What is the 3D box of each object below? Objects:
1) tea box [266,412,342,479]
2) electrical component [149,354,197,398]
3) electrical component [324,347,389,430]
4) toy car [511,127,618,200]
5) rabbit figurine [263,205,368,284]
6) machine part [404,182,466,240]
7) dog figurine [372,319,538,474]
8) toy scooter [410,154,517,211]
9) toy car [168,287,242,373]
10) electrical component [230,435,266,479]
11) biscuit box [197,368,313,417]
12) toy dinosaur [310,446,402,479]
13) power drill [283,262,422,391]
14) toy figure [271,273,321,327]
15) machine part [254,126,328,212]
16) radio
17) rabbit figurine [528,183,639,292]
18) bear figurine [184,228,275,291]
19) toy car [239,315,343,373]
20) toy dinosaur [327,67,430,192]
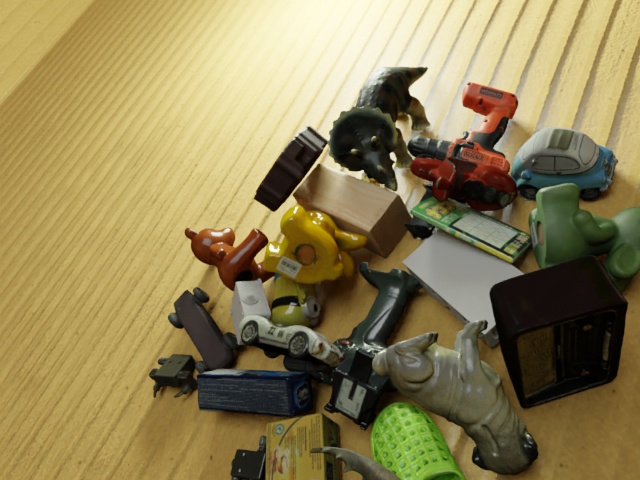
[{"bbox_3d":[-0.023,0.347,0.774,0.098,0.068,0.170,-16,50,19],"label":"tea box"},{"bbox_3d":[-0.274,0.254,1.006,0.102,0.045,0.078,-7,25,23],"label":"electrical component"},{"bbox_3d":[0.056,0.204,0.773,0.075,0.048,0.119,19,109,22],"label":"electrical component"},{"bbox_3d":[0.388,-0.130,0.872,0.162,0.102,0.109,12,64,38],"label":"toy car"},{"bbox_3d":[-0.002,-0.003,0.933,0.162,0.121,0.173,18,21,-3],"label":"rabbit figurine"},{"bbox_3d":[0.209,-0.062,0.967,0.084,0.039,0.139,25,70,34],"label":"machine part"},{"bbox_3d":[0.172,0.217,0.699,0.172,0.121,0.190,-17,71,12],"label":"dog figurine"},{"bbox_3d":[0.236,-0.091,0.873,0.184,0.075,0.135,18,19,4],"label":"toy scooter"},{"bbox_3d":[-0.222,0.173,1.028,0.089,0.053,0.202,-49,51,4],"label":"toy car"},{"bbox_3d":[-0.111,0.355,0.849,0.063,0.021,0.094,-4,56,28],"label":"electrical component"},{"bbox_3d":[-0.109,0.246,0.876,0.203,0.059,0.062,-7,85,34],"label":"biscuit box"},{"bbox_3d":[0.168,0.393,0.569,0.198,0.105,0.472,-39,63,4],"label":"toy dinosaur"},{"bbox_3d":[0.064,0.140,0.872,0.232,0.085,0.207,7,56,34],"label":"power drill"},{"bbox_3d":[-0.047,0.085,0.977,0.089,0.082,0.180,-28,51,24],"label":"toy figure"},{"bbox_3d":[-0.053,-0.134,1.022,0.056,0.179,0.179,37,76,-3],"label":"machine part"},{"bbox_3d":[0.291,0.119,0.657,0.131,0.229,0.073,-20,50,10],"label":"radio"},{"bbox_3d":[0.403,-0.005,0.765,0.170,0.121,0.159,-4,58,9],"label":"rabbit figurine"},{"bbox_3d":[-0.177,0.019,1.077,0.132,0.120,0.196,-40,42,-7],"label":"bear figurine"},{"bbox_3d":[-0.050,0.160,0.845,0.202,0.073,0.056,2,62,44],"label":"toy car"},{"bbox_3d":[0.127,-0.256,1.054,0.131,0.192,0.405,1,59,29],"label":"toy dinosaur"}]
